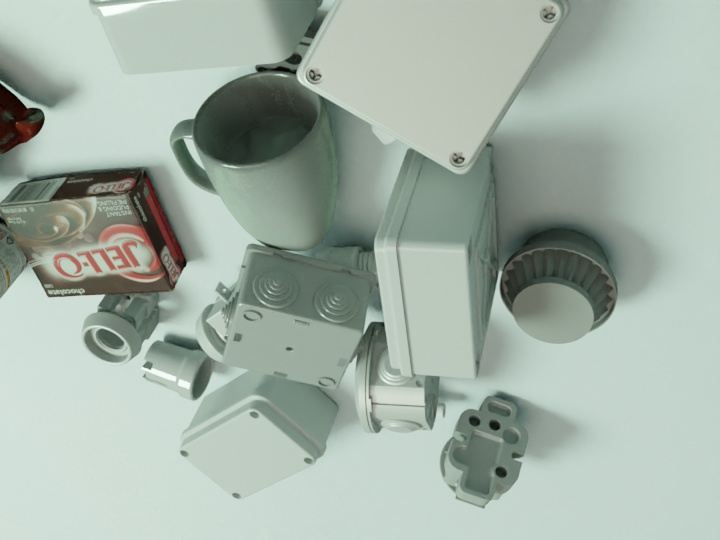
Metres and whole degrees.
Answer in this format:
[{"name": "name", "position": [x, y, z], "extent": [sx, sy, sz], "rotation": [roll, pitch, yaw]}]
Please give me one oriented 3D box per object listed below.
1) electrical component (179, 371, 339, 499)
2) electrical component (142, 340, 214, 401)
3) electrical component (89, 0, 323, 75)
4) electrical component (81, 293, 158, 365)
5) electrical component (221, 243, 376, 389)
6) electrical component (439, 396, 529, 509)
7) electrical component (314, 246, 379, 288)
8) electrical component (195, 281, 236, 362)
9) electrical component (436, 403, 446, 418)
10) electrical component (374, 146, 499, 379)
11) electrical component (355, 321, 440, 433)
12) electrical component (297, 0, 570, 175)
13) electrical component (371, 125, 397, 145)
[{"name": "electrical component", "position": [-0.083, 0.130, 0.872], "extent": [0.078, 0.057, 0.113], "rotation": [43, 130, -18]}, {"name": "electrical component", "position": [-0.147, 0.079, 0.865], "extent": [0.046, 0.040, 0.040], "rotation": [17, 133, 13]}, {"name": "electrical component", "position": [-0.087, -0.158, 0.610], "extent": [0.113, 0.078, 0.057], "rotation": [0, 132, 21]}, {"name": "electrical component", "position": [-0.185, 0.040, 0.833], "extent": [0.048, 0.055, 0.066], "rotation": [16, 133, 7]}, {"name": "electrical component", "position": [-0.044, 0.035, 0.727], "extent": [0.100, 0.048, 0.099], "rotation": [14, 145, -7]}, {"name": "electrical component", "position": [0.091, 0.142, 0.810], "extent": [0.058, 0.078, 0.057], "rotation": [19, 152, 3]}, {"name": "electrical component", "position": [0.000, 0.000, 0.744], "extent": [0.061, 0.035, 0.035], "rotation": [-4, 128, 20]}, {"name": "electrical component", "position": [-0.090, 0.039, 0.804], "extent": [0.055, 0.048, 0.066], "rotation": [-33, 113, 30]}, {"name": "electrical component", "position": [0.035, 0.105, 0.823], "extent": [0.061, 0.035, 0.035], "rotation": [3, 130, 15]}, {"name": "electrical component", "position": [0.052, -0.006, 0.669], "extent": [0.056, 0.108, 0.108], "rotation": [3, 130, 15]}, {"name": "electrical component", "position": [0.028, 0.078, 0.771], "extent": [0.051, 0.080, 0.080], "rotation": [2, 130, 13]}, {"name": "electrical component", "position": [0.039, -0.127, 0.584], "extent": [0.109, 0.056, 0.108], "rotation": [29, 111, -6]}, {"name": "electrical component", "position": [0.015, -0.105, 0.645], "extent": [0.040, 0.040, 0.046], "rotation": [-31, 108, 37]}]
